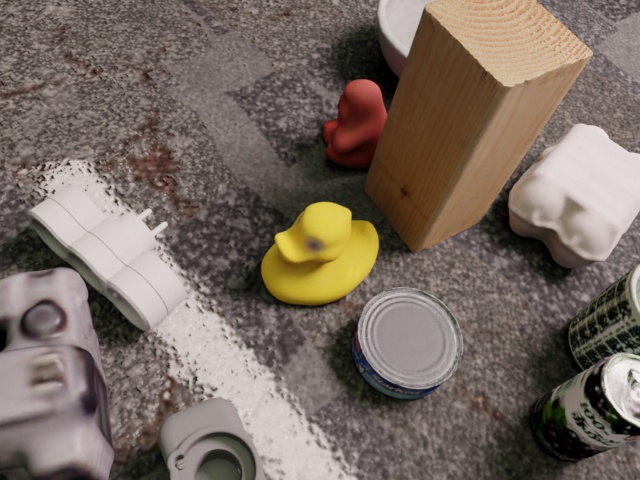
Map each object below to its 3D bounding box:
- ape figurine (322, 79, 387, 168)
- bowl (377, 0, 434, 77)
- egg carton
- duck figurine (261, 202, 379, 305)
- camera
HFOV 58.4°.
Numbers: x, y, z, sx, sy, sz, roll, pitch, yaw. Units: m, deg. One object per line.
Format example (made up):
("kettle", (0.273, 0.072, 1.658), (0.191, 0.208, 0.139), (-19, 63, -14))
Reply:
("ape figurine", (0.036, -0.116, 0.546), (0.076, 0.092, 0.078), (30, 58, 9))
("bowl", (0.136, -0.211, 0.634), (0.167, 0.075, 0.167), (5, 58, -7))
("egg carton", (0.253, -0.046, 0.556), (0.107, 0.069, 0.150), (39, 60, 14))
("duck figurine", (0.004, 0.002, 0.470), (0.105, 0.086, 0.077), (-19, 63, -21))
("camera", (-0.212, 0.096, 0.363), (0.137, 0.101, 0.143), (-11, 61, -17))
